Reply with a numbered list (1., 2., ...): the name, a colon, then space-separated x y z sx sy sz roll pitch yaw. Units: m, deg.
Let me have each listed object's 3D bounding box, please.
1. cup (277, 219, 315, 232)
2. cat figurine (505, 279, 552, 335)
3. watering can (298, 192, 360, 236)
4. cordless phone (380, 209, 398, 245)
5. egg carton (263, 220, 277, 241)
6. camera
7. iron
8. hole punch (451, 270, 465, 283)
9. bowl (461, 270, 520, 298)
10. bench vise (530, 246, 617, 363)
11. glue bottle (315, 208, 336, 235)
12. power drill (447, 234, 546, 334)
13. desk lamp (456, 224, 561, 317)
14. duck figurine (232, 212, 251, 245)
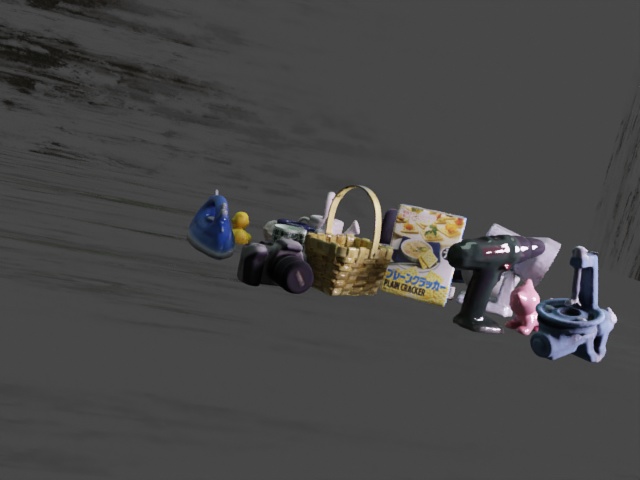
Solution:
1. cup: -0.069 -0.002 1.589 0.117 0.095 0.092 13 8 5
2. cat figurine: 0.461 0.147 1.255 0.128 0.118 0.067 9 8 -22
3. watering can: 0.025 -0.041 1.651 0.173 0.194 0.100 10 8 -13
4. cordless phone: 0.157 -0.003 1.617 0.148 0.185 0.093 5 10 -42
5. egg carton: -0.095 -0.014 1.737 0.151 0.069 0.107 9 8 -25
6. camera: -0.078 0.051 1.158 0.143 0.101 0.136 9 8 -26
7. iron: -0.255 -0.045 1.428 0.119 0.141 0.257 9 8 -20
8. hole punch: 0.412 0.079 1.785 0.108 0.091 0.101 15 8 20
9. bowl: 0.476 0.121 1.634 0.167 0.075 0.167 12 7 -1
10. bench vise: 0.499 0.122 1.111 0.121 0.220 0.208 18 10 39
11. glue bottle: 0.013 0.005 1.369 0.078 0.173 0.037 11 8 -10
12. power drill: 0.358 0.085 1.195 0.230 0.208 0.075 9 8 -26
13. desk lamp: 0.464 0.077 1.411 0.202 0.213 0.118 15 8 17
14. duck figurine: -0.227 -0.036 1.623 0.078 0.086 0.104 10 8 -15
